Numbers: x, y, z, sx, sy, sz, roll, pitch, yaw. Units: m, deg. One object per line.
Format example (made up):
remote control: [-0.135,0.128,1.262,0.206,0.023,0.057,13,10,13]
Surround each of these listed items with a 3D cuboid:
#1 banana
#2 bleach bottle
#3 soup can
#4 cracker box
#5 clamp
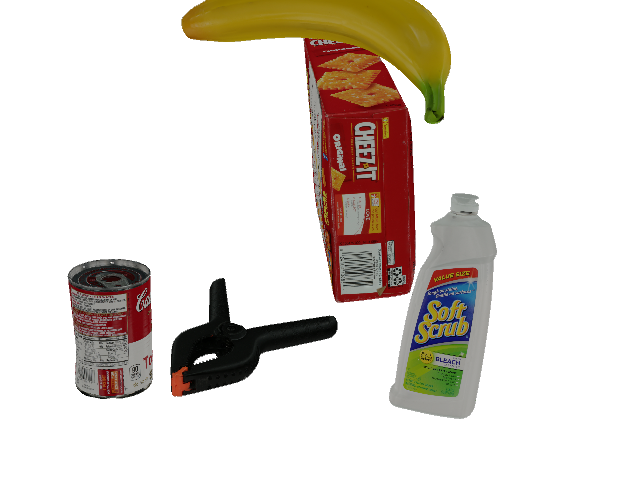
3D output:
banana: [0.004,-0.128,0.638,0.198,0.069,0.037,23,-30,32]
bleach bottle: [0.142,0.071,1.212,0.103,0.251,0.068,9,14,17]
soup can: [-0.177,0.075,0.903,0.068,0.102,0.068,1,19,-1]
cracker box: [0.031,-0.070,0.916,0.072,0.164,0.213,-5,26,-2]
clamp: [-0.086,0.110,1.152,0.165,0.036,0.209,13,28,18]
